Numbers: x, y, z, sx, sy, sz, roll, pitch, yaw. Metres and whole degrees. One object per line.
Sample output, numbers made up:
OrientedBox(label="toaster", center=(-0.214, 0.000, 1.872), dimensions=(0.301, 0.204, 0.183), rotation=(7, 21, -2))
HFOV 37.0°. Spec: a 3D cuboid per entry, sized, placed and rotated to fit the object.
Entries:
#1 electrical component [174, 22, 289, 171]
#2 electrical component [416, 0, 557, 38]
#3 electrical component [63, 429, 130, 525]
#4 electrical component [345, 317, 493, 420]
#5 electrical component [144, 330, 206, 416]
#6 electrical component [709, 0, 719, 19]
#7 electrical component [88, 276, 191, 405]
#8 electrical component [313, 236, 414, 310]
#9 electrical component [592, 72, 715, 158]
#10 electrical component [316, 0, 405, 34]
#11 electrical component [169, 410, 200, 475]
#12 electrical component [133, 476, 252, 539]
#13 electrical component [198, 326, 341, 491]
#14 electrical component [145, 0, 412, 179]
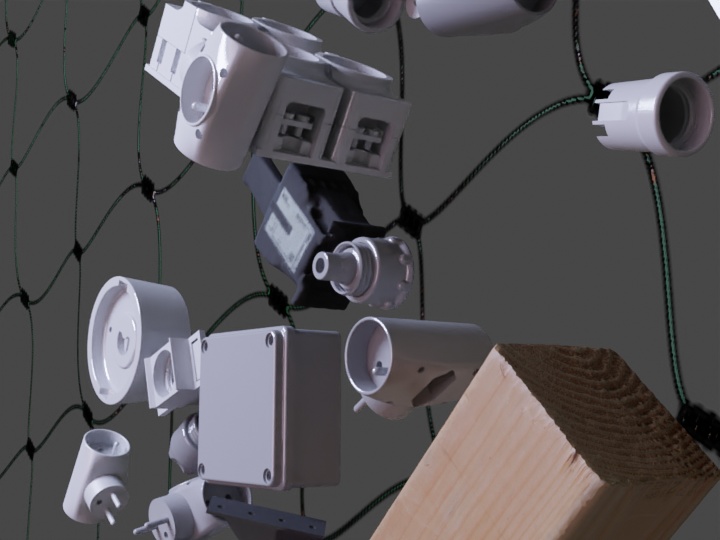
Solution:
OrientedBox(label="electrical component", center=(-0.085, -0.112, 0.646), dimensions=(0.079, 0.044, 0.077), rotation=(53, 125, 43))
OrientedBox(label="electrical component", center=(0.075, -0.180, 0.621), dimensions=(0.077, 0.044, 0.079), rotation=(1, 86, 54))
OrientedBox(label="electrical component", center=(-0.235, 0.200, 0.985), dimensions=(0.079, 0.044, 0.077), rotation=(44, 119, 47))
OrientedBox(label="electrical component", center=(0.025, 0.061, 0.626), dimensions=(0.079, 0.077, 0.043), rotation=(-50, 49, 37))
OrientedBox(label="electrical component", center=(-0.129, 0.082, 0.841), dimensions=(0.081, 0.064, 0.042), rotation=(-35, 57, 45))
OrientedBox(label="electrical component", center=(0.181, -0.142, 0.473), dimensions=(0.055, 0.048, 0.066), rotation=(-52, 46, 46))
OrientedBox(label="electrical component", center=(-0.184, 0.061, 0.921), dimensions=(0.108, 0.060, 0.108), rotation=(-11, 76, 53))
OrientedBox(label="electrical component", center=(0.000, 0.000, 0.681), dimensions=(0.048, 0.062, 0.048), rotation=(-11, 76, 52))
OrientedBox(label="electrical component", center=(0.141, -0.075, 0.522), dimensions=(0.046, 0.040, 0.040), rotation=(12, 94, 60))
OrientedBox(label="electrical component", center=(-0.004, -0.188, 0.732), dimensions=(0.065, 0.044, 0.044), rotation=(37, 114, 55))
OrientedBox(label="electrical component", center=(-0.119, 0.129, 0.840), dimensions=(0.062, 0.043, 0.043), rotation=(-51, 48, 34))
OrientedBox(label="electrical component", center=(-0.135, 0.187, 0.822), dimensions=(0.077, 0.079, 0.044), rotation=(-36, 70, 45))
OrientedBox(label="electrical component", center=(-0.065, 0.097, 0.760), dimensions=(0.109, 0.056, 0.108), rotation=(-10, 77, 52))
OrientedBox(label="electrical component", center=(-0.060, -0.131, 0.744), dimensions=(0.186, 0.105, 0.060), rotation=(39, 116, 48))
